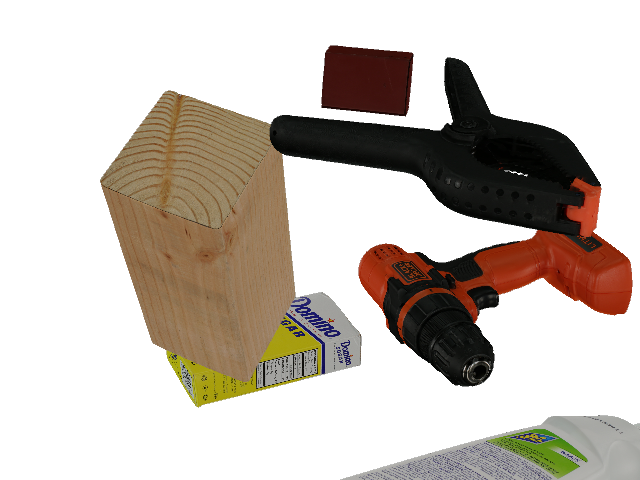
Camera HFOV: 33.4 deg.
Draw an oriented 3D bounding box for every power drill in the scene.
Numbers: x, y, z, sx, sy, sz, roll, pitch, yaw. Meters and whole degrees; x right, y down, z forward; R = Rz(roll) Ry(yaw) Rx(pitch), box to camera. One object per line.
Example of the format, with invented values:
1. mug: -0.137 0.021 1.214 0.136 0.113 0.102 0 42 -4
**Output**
1. power drill: 0.141 0.041 0.826 0.187 0.057 0.185 -10 28 -17

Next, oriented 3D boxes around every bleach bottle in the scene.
1. bleach bottle: 0.111 0.148 0.593 0.250 0.068 0.103 -10 21 -33

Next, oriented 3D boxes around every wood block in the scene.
1. wood block: -0.080 0.004 0.768 0.090 0.090 0.206 21 -31 16

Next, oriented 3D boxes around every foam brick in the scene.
1. foam brick: 0.042 -0.144 0.958 0.078 0.051 0.053 7 18 7

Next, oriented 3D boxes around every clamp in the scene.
1. clamp: 0.078 -0.054 0.653 0.164 0.036 0.210 -20 36 -24

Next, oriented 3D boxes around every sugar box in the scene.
1. sugar box: -0.057 0.105 1.063 0.176 0.048 0.093 -15 32 -20
